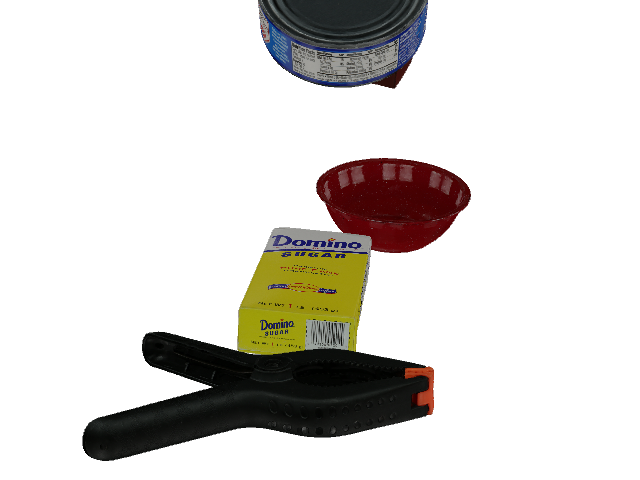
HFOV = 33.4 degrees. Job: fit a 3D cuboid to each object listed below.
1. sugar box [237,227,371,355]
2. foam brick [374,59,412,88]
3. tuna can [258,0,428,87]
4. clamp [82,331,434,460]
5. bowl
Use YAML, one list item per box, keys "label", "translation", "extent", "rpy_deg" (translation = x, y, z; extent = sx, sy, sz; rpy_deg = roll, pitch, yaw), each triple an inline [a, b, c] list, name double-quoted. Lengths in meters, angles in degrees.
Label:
- label: "sugar box"
  translation: [-0.009, 0.040, 0.896]
  extent: [0.093, 0.048, 0.176]
  rpy_deg: [6, 24, 4]
- label: "foam brick"
  translation: [0.049, -0.177, 0.897]
  extent: [0.053, 0.078, 0.051]
  rpy_deg: [16, 46, 13]
- label: "tuna can"
  translation: [0.011, -0.118, 0.532]
  extent: [0.086, 0.086, 0.034]
  rpy_deg: [0, -31, 1]
- label: "clamp"
  translation: [-0.035, 0.091, 0.682]
  extent: [0.210, 0.036, 0.164]
  rpy_deg: [-2, 16, -3]
- label: "bowl"
  translation: [0.075, -0.031, 1.125]
  extent: [0.162, 0.055, 0.162]
  rpy_deg: [2, 27, -1]
